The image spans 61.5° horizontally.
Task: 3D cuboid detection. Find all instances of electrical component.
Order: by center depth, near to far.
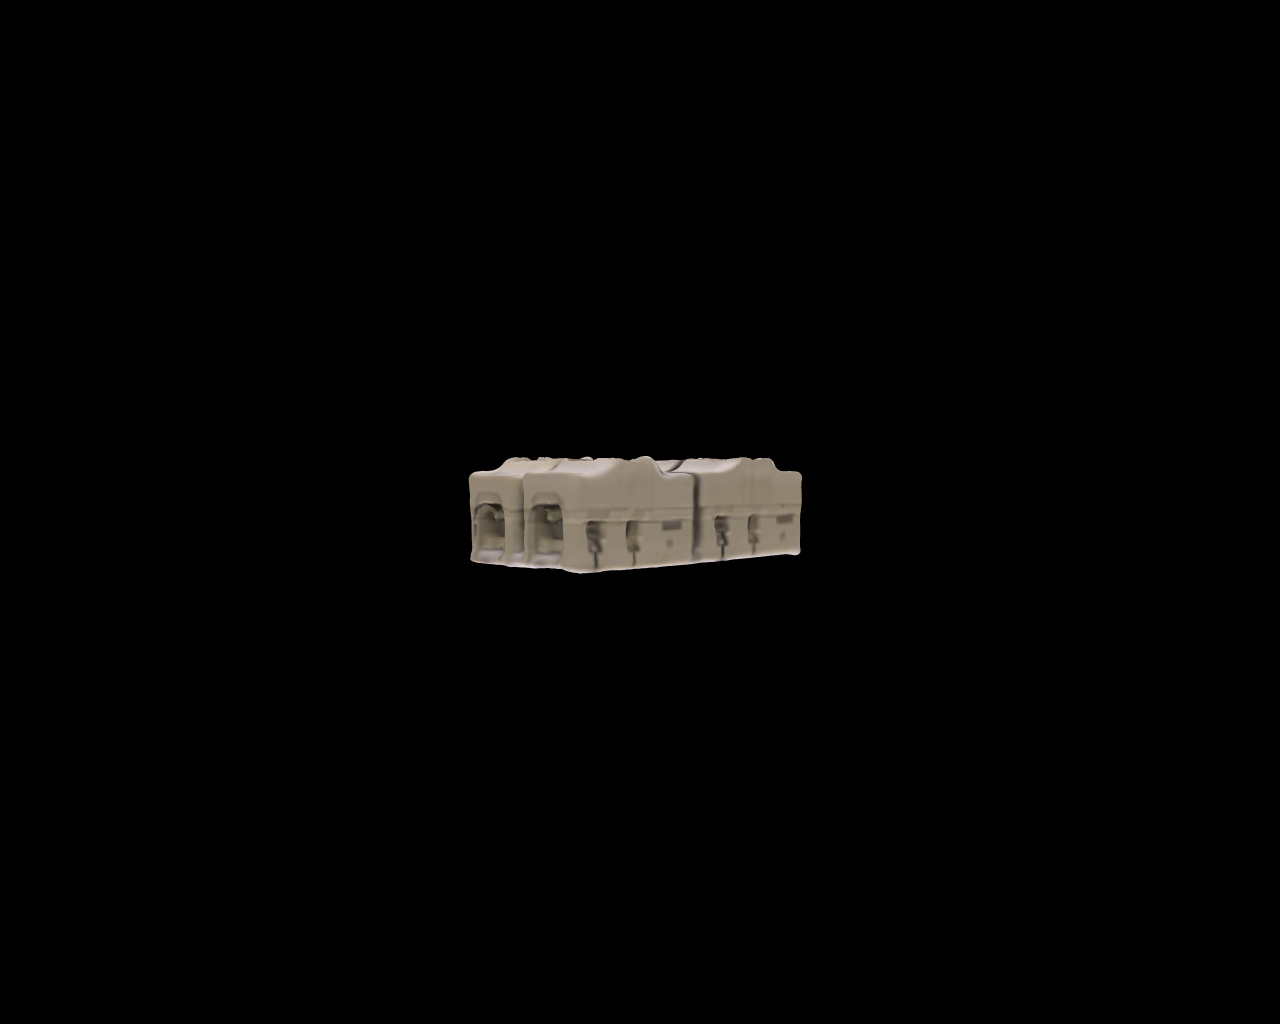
[{"bbox_3d":[0.001,-0.003,0.650,0.186,0.060,0.105,-2,3,-40],"label":"electrical component"}]
